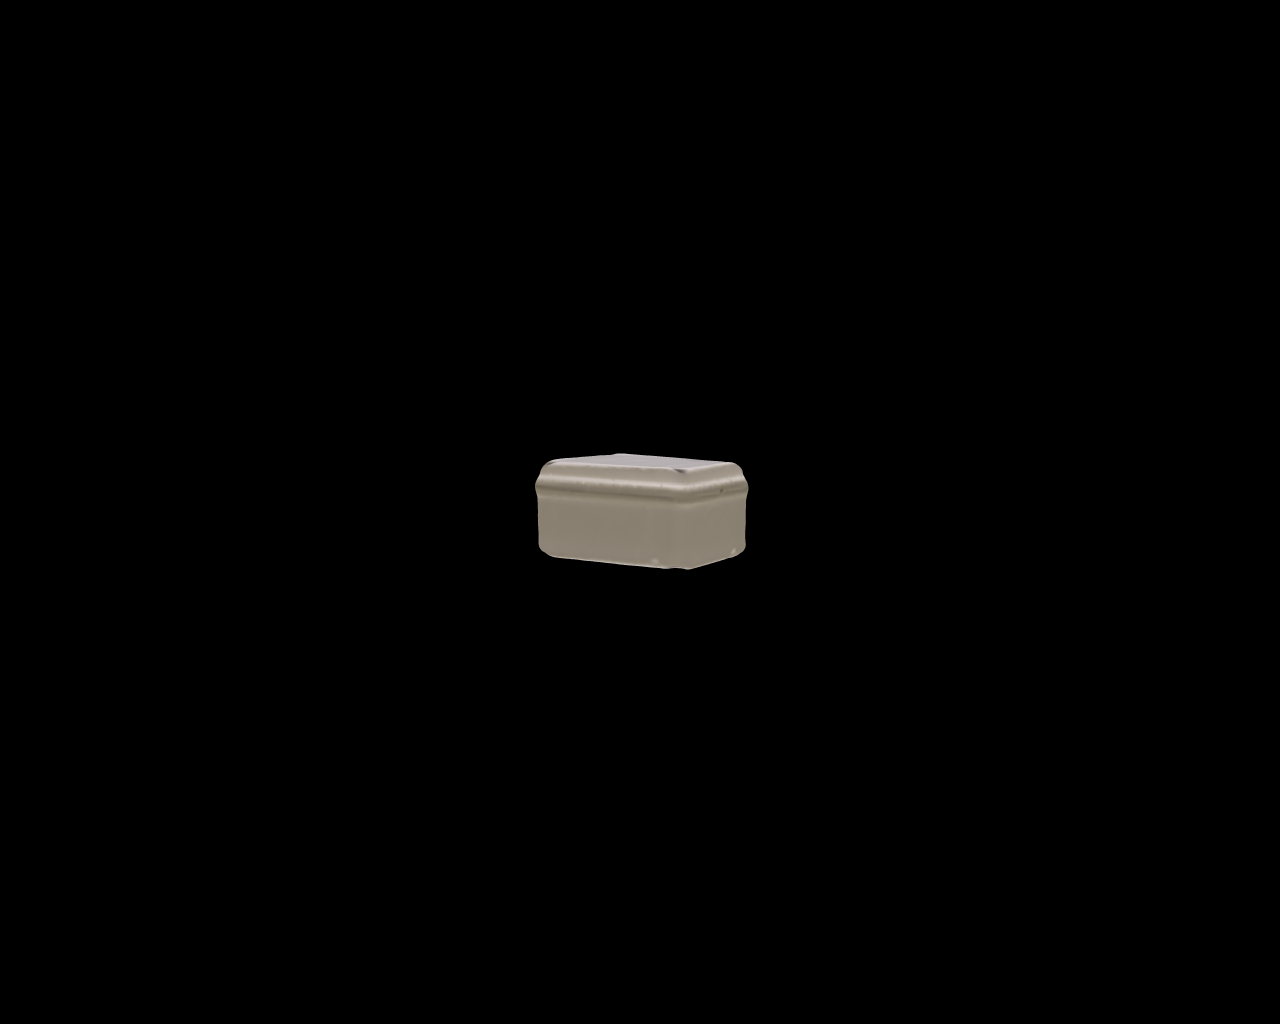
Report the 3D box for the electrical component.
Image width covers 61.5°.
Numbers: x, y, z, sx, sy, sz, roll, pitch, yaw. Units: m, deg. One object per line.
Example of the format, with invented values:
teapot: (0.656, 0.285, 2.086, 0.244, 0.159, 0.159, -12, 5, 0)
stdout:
electrical component: (0.001, -0.003, 0.650, 0.113, 0.057, 0.078, 6, 10, 36)
